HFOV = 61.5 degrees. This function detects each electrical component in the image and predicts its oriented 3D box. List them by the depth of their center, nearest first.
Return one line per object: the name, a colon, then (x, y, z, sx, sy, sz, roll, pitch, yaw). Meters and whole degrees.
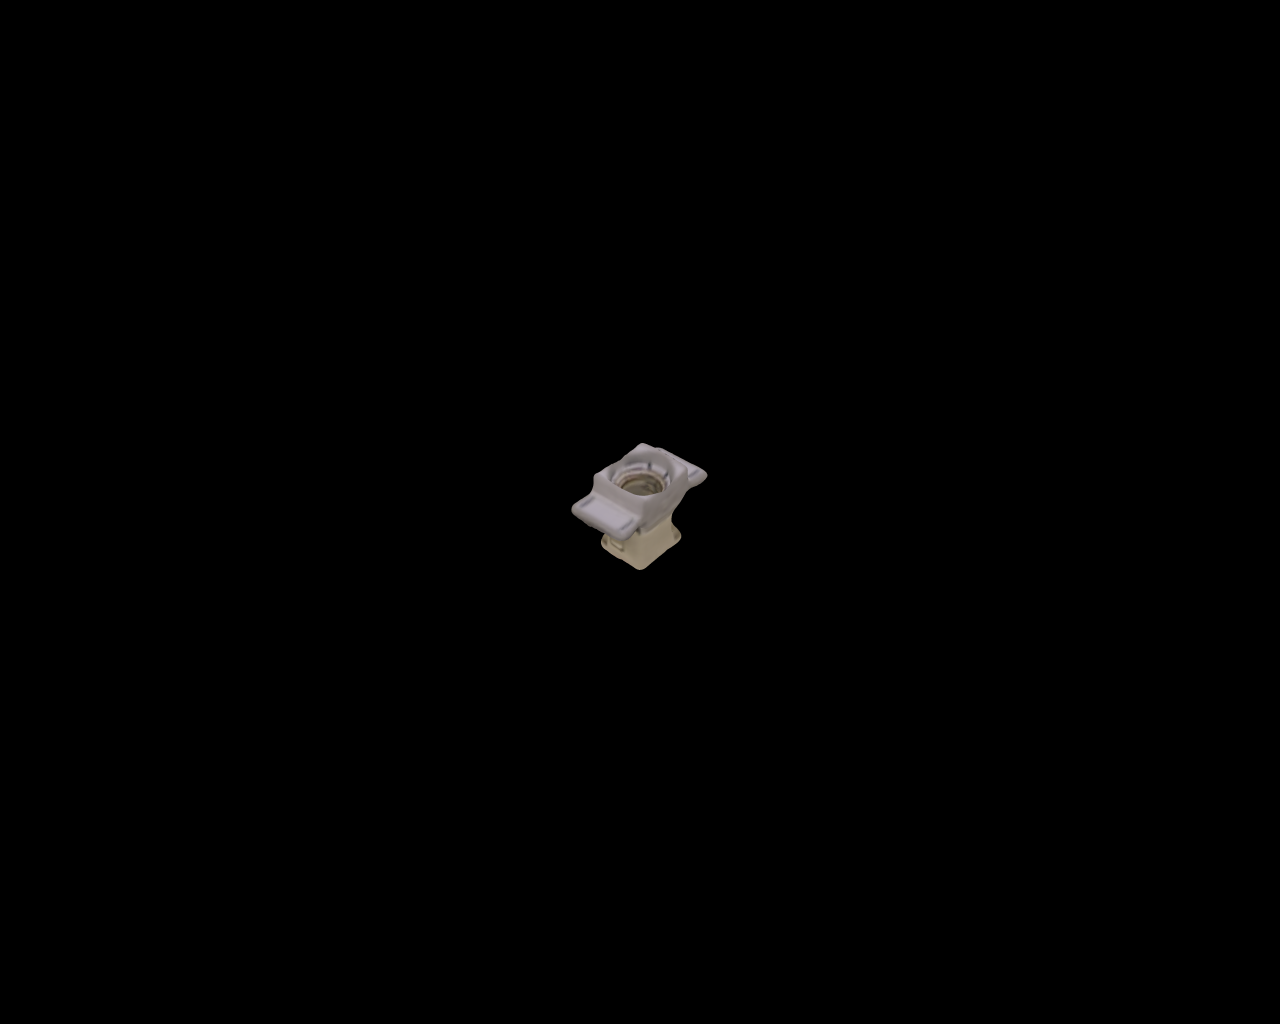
electrical component: (0.001, -0.003, 0.650, 0.042, 0.063, 0.081, 31, 49, 31)
